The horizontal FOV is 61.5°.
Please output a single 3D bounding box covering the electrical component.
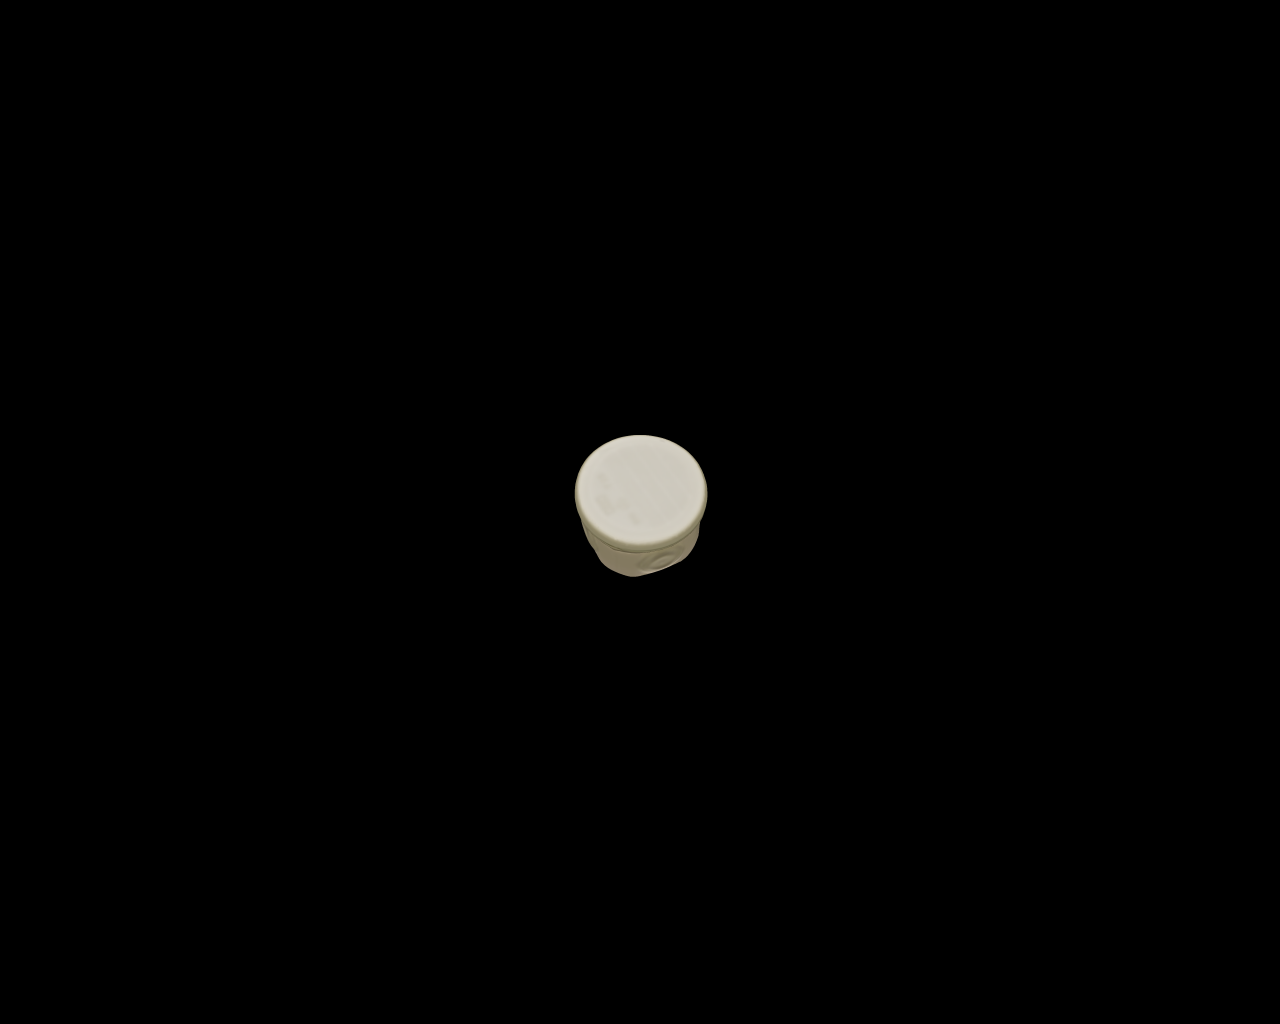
[{"bbox_3d":[0.001,-0.003,0.650,0.080,0.080,0.051,0,-30,0],"label":"electrical component"}]
